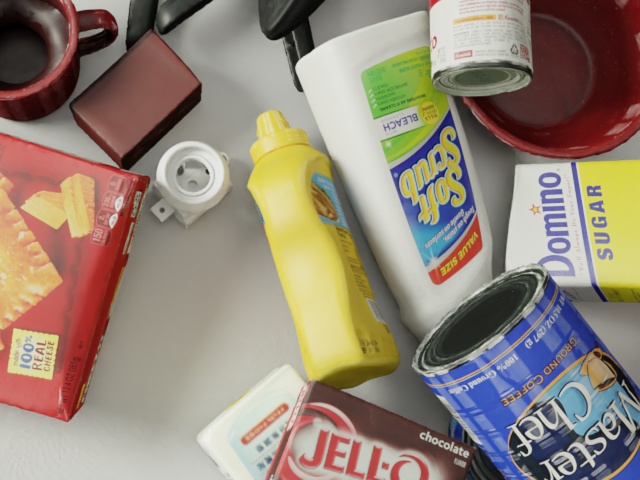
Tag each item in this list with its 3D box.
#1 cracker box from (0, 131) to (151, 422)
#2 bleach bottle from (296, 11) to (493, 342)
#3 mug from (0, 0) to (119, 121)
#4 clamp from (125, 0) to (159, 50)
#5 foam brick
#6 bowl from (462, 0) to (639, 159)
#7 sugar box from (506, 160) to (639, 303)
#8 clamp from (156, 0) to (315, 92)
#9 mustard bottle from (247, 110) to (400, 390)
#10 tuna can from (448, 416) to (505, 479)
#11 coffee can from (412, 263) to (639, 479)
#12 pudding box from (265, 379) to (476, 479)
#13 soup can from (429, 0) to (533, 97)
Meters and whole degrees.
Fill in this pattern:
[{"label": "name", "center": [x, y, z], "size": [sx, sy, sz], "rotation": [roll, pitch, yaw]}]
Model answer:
[{"label": "cracker box", "center": [-0.234, 0.006, 0.680], "size": [0.213, 0.072, 0.164], "rotation": [17, 90, -5]}, {"label": "bleach bottle", "center": [0.074, -0.024, 0.739], "size": [0.102, 0.068, 0.251], "rotation": [-23, 91, -30]}, {"label": "mug", "center": [-0.193, -0.131, 0.713], "size": [0.117, 0.081, 0.093], "rotation": [-17, 84, -9]}, {"label": "clamp", "center": [-0.135, -0.260, 0.762], "size": [0.164, 0.036, 0.210], "rotation": [36, 79, -3]}, {"label": "foam brick", "center": [-0.125, -0.094, 0.731], "size": [0.051, 0.053, 0.078], "rotation": [44, 80, 1]}, {"label": "bowl", "center": [0.165, -0.131, 0.772], "size": [0.162, 0.055, 0.162], "rotation": [1, 81, -7]}, {"label": "sugar box", "center": [0.216, -0.006, 0.716], "size": [0.176, 0.048, 0.093], "rotation": [0, 70, 25]}, {"label": "clamp", "center": [-0.031, -0.193, 0.766], "size": [0.120, 0.039, 0.171], "rotation": [31, 77, -19]}, {"label": "mustard bottle", "center": [-0.005, 0.001, 0.707], "size": [0.058, 0.096, 0.192], "rotation": [-22, 74, 13]}, {"label": "tuna can", "center": [0.132, 0.135, 0.733], "size": [0.086, 0.034, 0.086], "rotation": [0, 88, -12]}, {"label": "coffee can", "center": [0.140, 0.100, 0.662], "size": [0.102, 0.103, 0.140], "rotation": [-41, 99, -11]}, {"label": "pudding box", "center": [0.026, 0.147, 0.643], "size": [0.113, 0.039, 0.090], "rotation": [24, 72, -7]}, {"label": "soup can", "center": [0.106, -0.153, 0.705], "size": [0.068, 0.068, 0.102], "rotation": [1, 81, -7]}]
